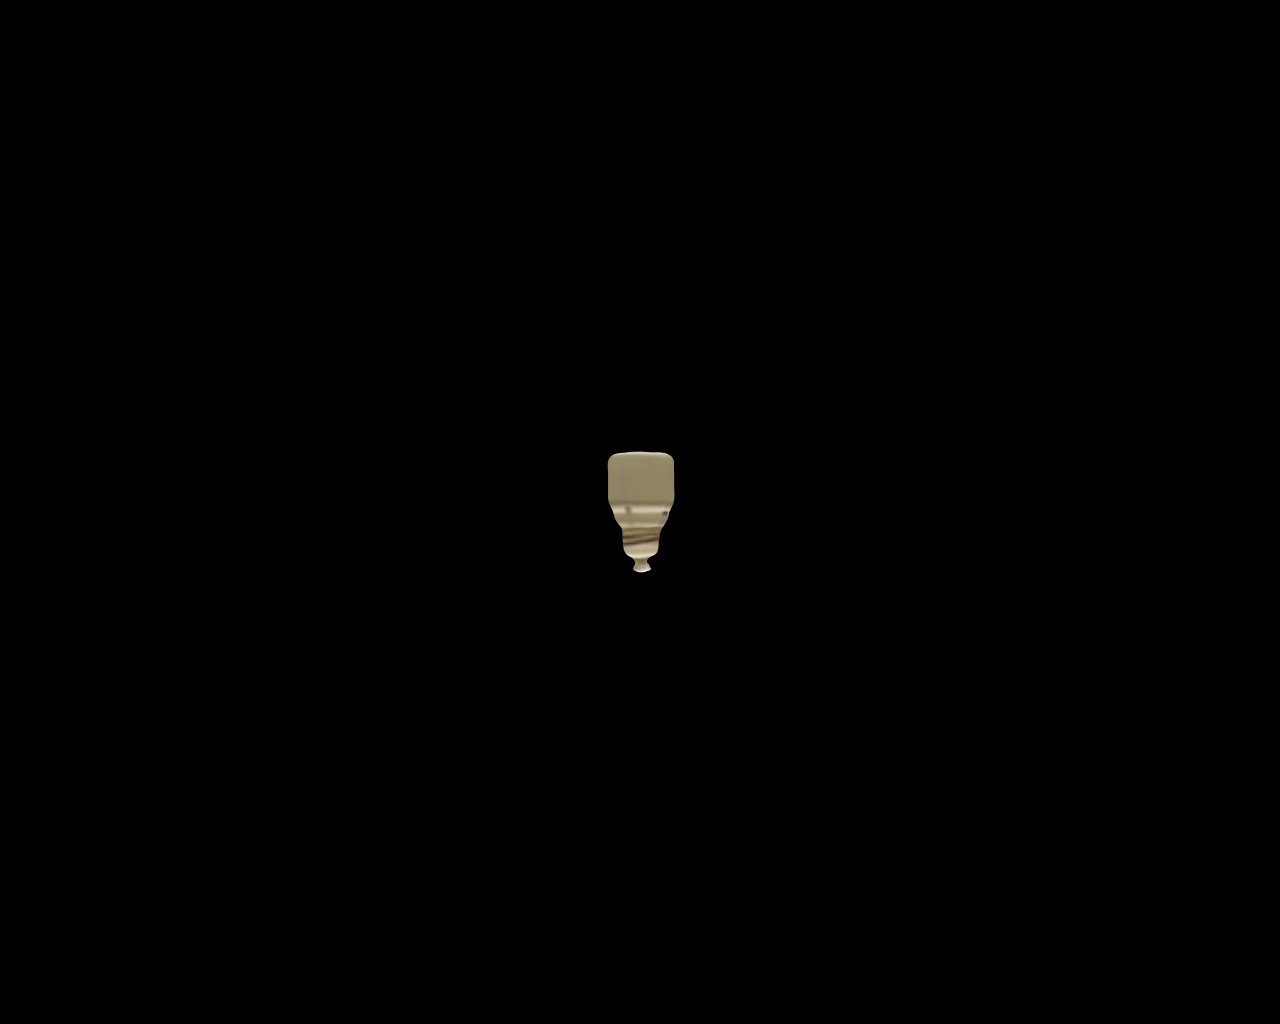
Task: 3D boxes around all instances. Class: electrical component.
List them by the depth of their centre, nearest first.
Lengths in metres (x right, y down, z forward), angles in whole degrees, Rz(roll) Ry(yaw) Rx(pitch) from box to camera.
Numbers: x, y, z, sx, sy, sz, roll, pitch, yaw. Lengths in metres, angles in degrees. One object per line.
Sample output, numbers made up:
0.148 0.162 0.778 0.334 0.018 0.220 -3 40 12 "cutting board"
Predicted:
0.001 -0.003 0.650 0.040 0.078 0.040 0 0 0 "electrical component"
